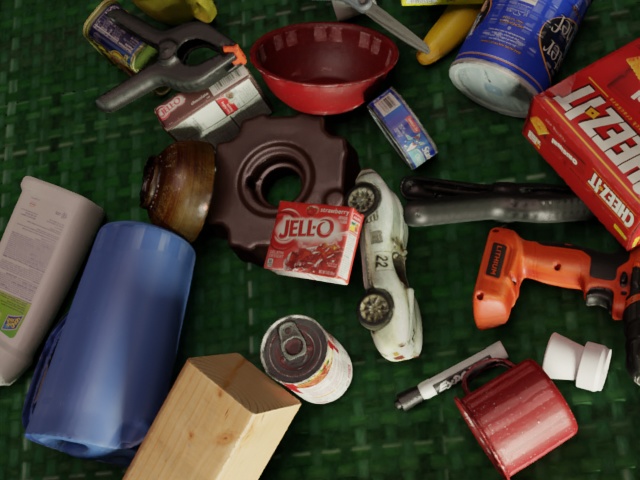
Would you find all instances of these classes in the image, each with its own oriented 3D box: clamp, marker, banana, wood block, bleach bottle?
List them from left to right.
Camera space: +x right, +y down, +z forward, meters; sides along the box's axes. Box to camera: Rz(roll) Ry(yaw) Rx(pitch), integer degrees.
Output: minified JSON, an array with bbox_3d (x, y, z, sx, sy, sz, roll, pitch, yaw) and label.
[{"bbox_3d":[-0.339,0.060,1.201,0.103,0.068,0.251,20,80,23],"label":"bleach bottle"},{"bbox_3d":[-0.166,-0.207,1.158,0.171,0.039,0.120,-8,79,11],"label":"clamp"},{"bbox_3d":[-0.118,0.220,1.019,0.090,0.090,0.206,35,104,25],"label":"wood block"},{"bbox_3d":[0.128,0.135,1.050,0.121,0.020,0.020,-28,65,6],"label":"marker"},{"bbox_3d":[0.161,-0.282,1.189,0.070,0.037,0.197,4,70,33],"label":"banana"},{"bbox_3d":[0.175,-0.036,1.044,0.210,0.164,0.036,3,104,10],"label":"clamp"}]

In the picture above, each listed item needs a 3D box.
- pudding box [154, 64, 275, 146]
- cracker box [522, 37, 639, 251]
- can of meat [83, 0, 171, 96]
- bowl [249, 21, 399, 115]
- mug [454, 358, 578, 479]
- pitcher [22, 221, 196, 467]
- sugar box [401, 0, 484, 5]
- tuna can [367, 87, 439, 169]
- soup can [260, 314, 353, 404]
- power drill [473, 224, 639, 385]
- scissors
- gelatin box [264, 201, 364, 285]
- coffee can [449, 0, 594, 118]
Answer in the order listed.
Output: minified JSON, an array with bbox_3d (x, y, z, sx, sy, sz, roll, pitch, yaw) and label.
[{"bbox_3d":[-0.117,-0.145,1.192,0.113,0.090,0.039,-32,65,3],"label":"pudding box"},{"bbox_3d":[0.331,-0.113,1.021,0.213,0.072,0.164,-29,63,-15],"label":"cracker box"},{"bbox_3d":[-0.215,-0.223,1.246,0.084,0.102,0.057,37,84,23],"label":"can of meat"},{"bbox_3d":[0.005,-0.182,1.164,0.162,0.055,0.162,-1,35,0],"label":"bowl"},{"bbox_3d":[0.178,0.156,0.994,0.081,0.093,0.117,-32,45,-2],"label":"mug"},{"bbox_3d":[-0.217,0.108,1.114,0.149,0.145,0.242,15,69,-7],"label":"pitcher"},{"bbox_3d":[0.124,-0.337,1.161,0.093,0.048,0.176,-2,60,-7],"label":"sugar box"},{"bbox_3d":[0.086,-0.117,1.121,0.034,0.086,0.086,-36,64,3],"label":"tuna can"},{"bbox_3d":[-0.011,0.120,1.053,0.068,0.102,0.068,-6,69,15],"label":"soup can"},{"bbox_3d":[0.242,0.054,0.998,0.188,0.057,0.184,5,46,18],"label":"power drill"},{"bbox_3d":[0.050,-0.279,1.175,0.202,0.016,0.096,25,77,15],"label":"scissors"},{"bbox_3d":[-0.007,0.001,1.064,0.089,0.030,0.073,7,78,32],"label":"gelatin box"},{"bbox_3d":[0.210,-0.213,1.109,0.103,0.102,0.140,23,78,23],"label":"coffee can"}]
